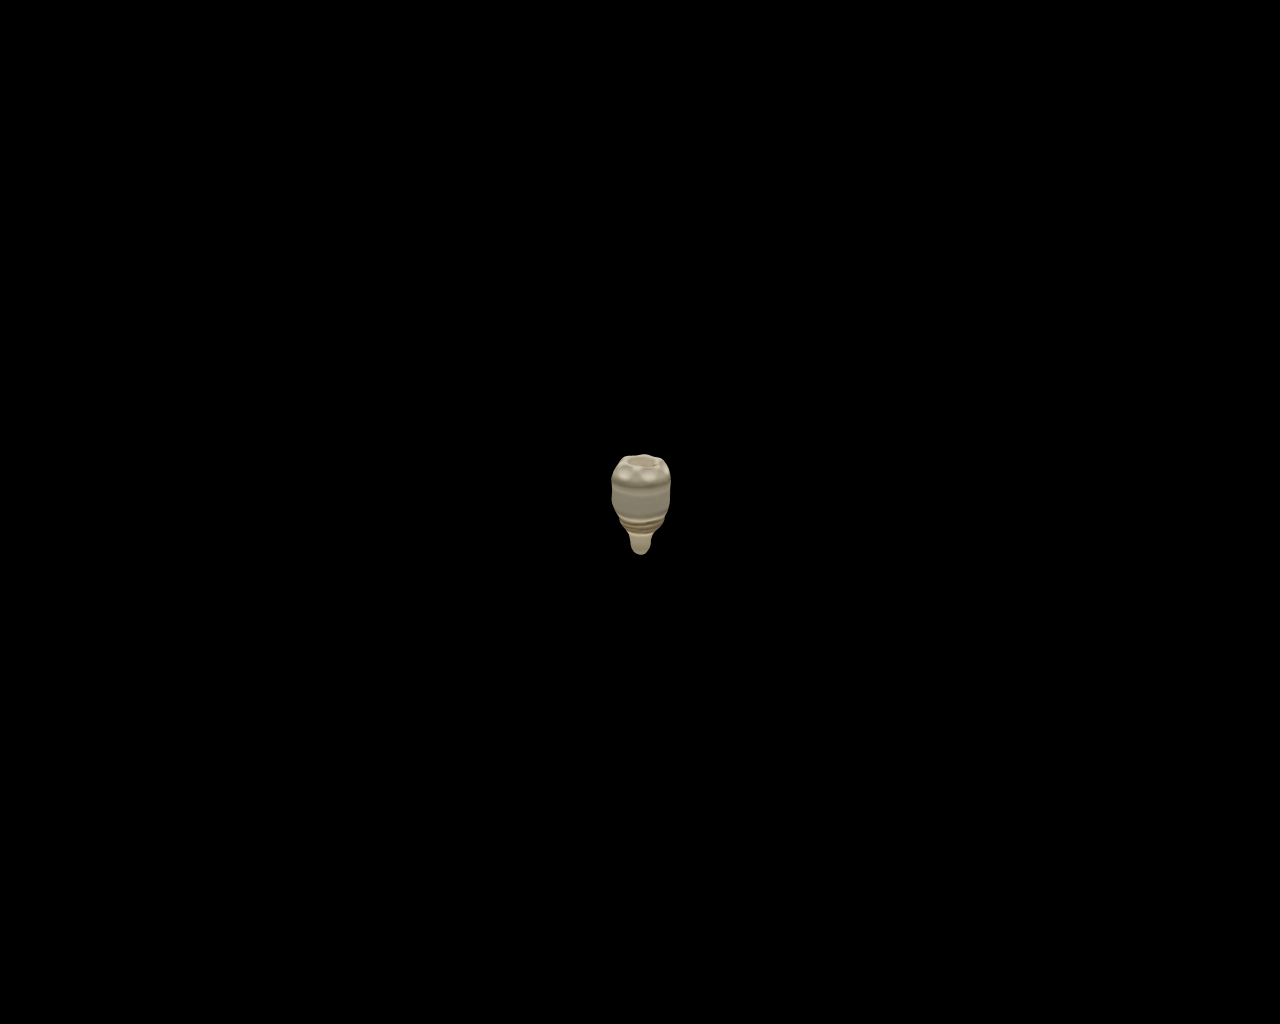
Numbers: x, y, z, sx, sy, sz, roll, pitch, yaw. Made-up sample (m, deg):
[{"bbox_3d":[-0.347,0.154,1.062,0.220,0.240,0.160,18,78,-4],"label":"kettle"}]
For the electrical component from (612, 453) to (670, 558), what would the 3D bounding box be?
[{"bbox_3d":[0.001,-0.003,0.650,0.035,0.061,0.035,0,20,0],"label":"electrical component"}]
